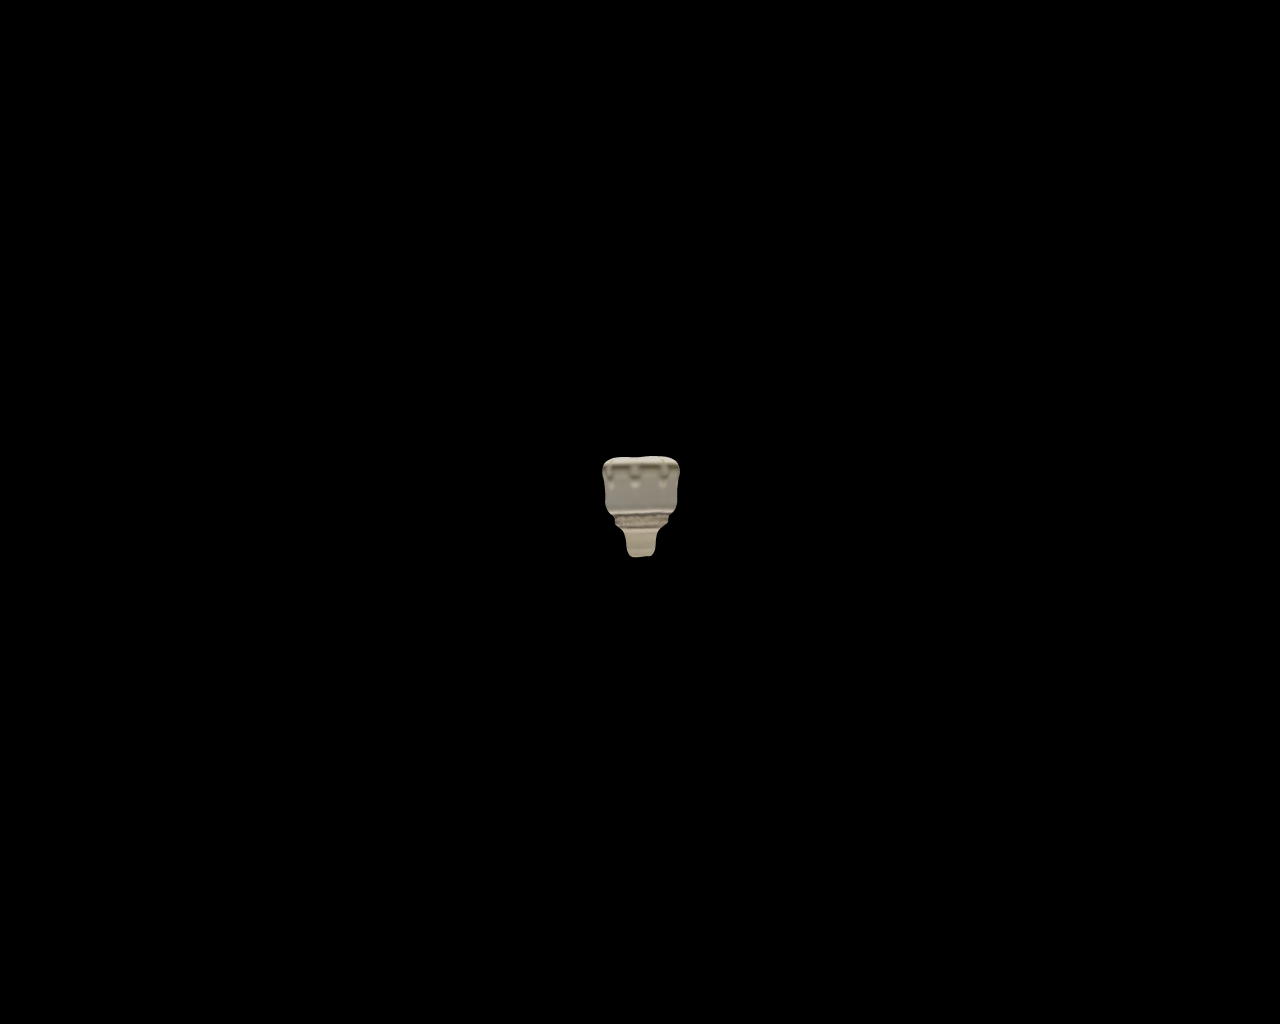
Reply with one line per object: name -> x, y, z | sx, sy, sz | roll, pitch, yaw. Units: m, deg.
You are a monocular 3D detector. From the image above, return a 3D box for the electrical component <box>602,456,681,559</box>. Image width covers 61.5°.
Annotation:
electrical component -> 0.001, -0.003, 0.650 | 0.048, 0.062, 0.048 | 0, 0, 0
